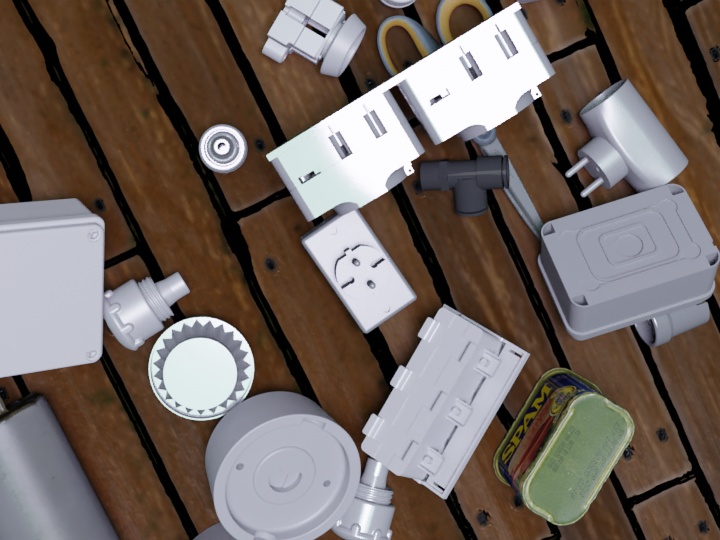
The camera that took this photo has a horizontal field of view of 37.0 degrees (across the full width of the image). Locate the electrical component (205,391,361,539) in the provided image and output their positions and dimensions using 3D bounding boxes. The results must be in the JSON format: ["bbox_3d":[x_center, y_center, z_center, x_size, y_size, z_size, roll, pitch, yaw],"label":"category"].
[{"bbox_3d":[-0.060,0.140,0.781,0.108,0.060,0.108,-8,112,-19],"label":"electrical component"}]

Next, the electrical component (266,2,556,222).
[{"bbox_3d":[0.035,-0.105,0.738,0.186,0.105,0.060,-31,98,6],"label":"electrical component"}]

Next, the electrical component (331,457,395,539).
[{"bbox_3d":[0.006,0.172,0.804,0.048,0.048,0.062,16,86,-7],"label":"electrical component"}]

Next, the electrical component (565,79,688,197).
[{"bbox_3d":[0.189,-0.087,0.797,0.079,0.044,0.077,-39,97,-1],"label":"electrical component"}]

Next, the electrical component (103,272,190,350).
[{"bbox_3d":[-0.153,0.025,0.776,0.062,0.048,0.048,-32,97,-9],"label":"electrical component"}]

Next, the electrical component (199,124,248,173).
[{"bbox_3d":[-0.097,-0.086,0.761,0.035,0.061,0.035,0,95,-6],"label":"electrical component"}]

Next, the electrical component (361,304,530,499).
[{"bbox_3d":[0.057,0.092,0.785,0.079,0.063,0.121,31,92,33],"label":"electrical component"}]

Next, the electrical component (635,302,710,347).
[{"bbox_3d":[0.235,0.032,0.816,0.046,0.040,0.040,-20,97,-9],"label":"electrical component"}]

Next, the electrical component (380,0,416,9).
[{"bbox_3d":[0.029,-0.206,0.763,0.035,0.061,0.035,0,95,-5],"label":"electrical component"}]

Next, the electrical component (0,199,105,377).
[{"bbox_3d":[-0.233,0.013,0.729,0.109,0.056,0.108,-8,116,-32],"label":"electrical component"}]

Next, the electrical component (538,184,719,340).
[{"bbox_3d":[0.194,-0.004,0.783,0.113,0.057,0.078,-17,59,-1],"label":"electrical component"}]

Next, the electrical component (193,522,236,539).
[{"bbox_3d":[-0.086,0.244,0.792,0.108,0.060,0.108,0,95,-5],"label":"electrical component"}]

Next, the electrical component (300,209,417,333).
[{"bbox_3d":[0.000,0.000,0.771,0.047,0.076,0.083,-35,97,-2],"label":"electrical component"}]

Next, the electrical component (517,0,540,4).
[{"bbox_3d":[0.147,-0.295,0.767,0.105,0.060,0.186,-14,96,-4],"label":"electrical component"}]

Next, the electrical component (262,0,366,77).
[{"bbox_3d":[-0.029,-0.170,0.769,0.055,0.048,0.066,31,92,0],"label":"electrical component"}]
